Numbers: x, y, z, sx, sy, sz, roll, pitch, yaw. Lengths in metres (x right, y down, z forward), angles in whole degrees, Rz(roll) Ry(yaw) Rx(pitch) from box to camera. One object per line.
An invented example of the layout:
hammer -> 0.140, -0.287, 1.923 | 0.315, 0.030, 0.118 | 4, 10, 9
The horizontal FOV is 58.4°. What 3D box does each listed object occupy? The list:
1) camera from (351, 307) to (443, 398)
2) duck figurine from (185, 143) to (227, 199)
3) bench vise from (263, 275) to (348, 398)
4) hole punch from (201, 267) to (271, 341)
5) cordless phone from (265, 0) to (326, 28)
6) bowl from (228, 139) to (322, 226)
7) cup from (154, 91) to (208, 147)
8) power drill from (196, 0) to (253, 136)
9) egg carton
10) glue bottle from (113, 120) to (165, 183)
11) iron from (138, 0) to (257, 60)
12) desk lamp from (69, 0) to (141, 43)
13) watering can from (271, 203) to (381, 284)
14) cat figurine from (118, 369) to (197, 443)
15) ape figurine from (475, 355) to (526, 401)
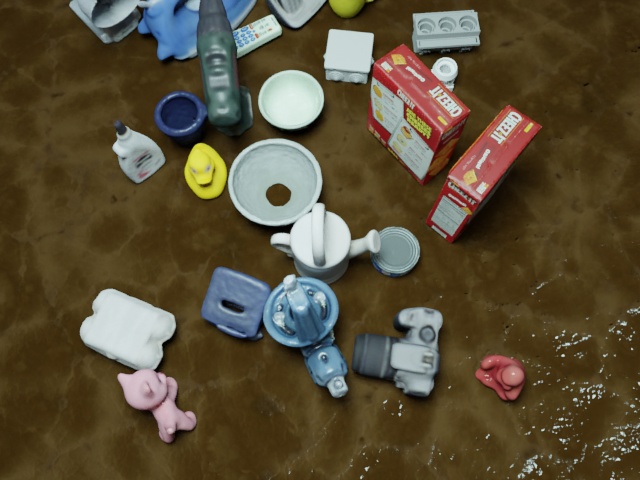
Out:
camera -> 0.124, 0.176, 0.935 | 0.136, 0.101, 0.143 | 9, 73, 3
duck figurine -> -0.214, -0.135, 1.044 | 0.077, 0.086, 0.104 | -12, 73, -3
bench vise -> -0.005, 0.133, 0.887 | 0.121, 0.220, 0.207 | -43, 77, -12
hole punch -> -0.138, 0.109, 0.963 | 0.108, 0.091, 0.101 | 20, 74, 7
cordless phone -> -0.044, -0.522, 1.112 | 0.094, 0.185, 0.148 | 35, 76, 11
bowl -> -0.078, -0.094, 1.035 | 0.167, 0.075, 0.167 | 0, 72, 1
cup -> -0.237, -0.217, 1.065 | 0.118, 0.095, 0.091 | -9, 72, -2
power drill -> -0.173, -0.291, 1.028 | 0.075, 0.208, 0.229 | -9, 73, -2
egg carton -> -0.322, 0.152, 0.962 | 0.150, 0.069, 0.107 | 21, 74, 7
glue bottle -> -0.328, -0.163, 1.007 | 0.037, 0.173, 0.078 | 42, 77, 13
iron -> -0.236, -0.471, 1.120 | 0.258, 0.141, 0.118 | -36, 75, -10
desk lamp -> -0.422, -0.474, 1.085 | 0.118, 0.213, 0.203 | -44, 77, -12
watering can -> 0.009, 0.001, 0.942 | 0.173, 0.194, 0.101 | -18, 73, -5
cat figurine -> -0.260, 0.256, 0.904 | 0.067, 0.118, 0.127 | -34, 75, -9
ape figurine -> 0.301, 0.220, 0.924 | 0.076, 0.092, 0.078 | -13, 73, -3
